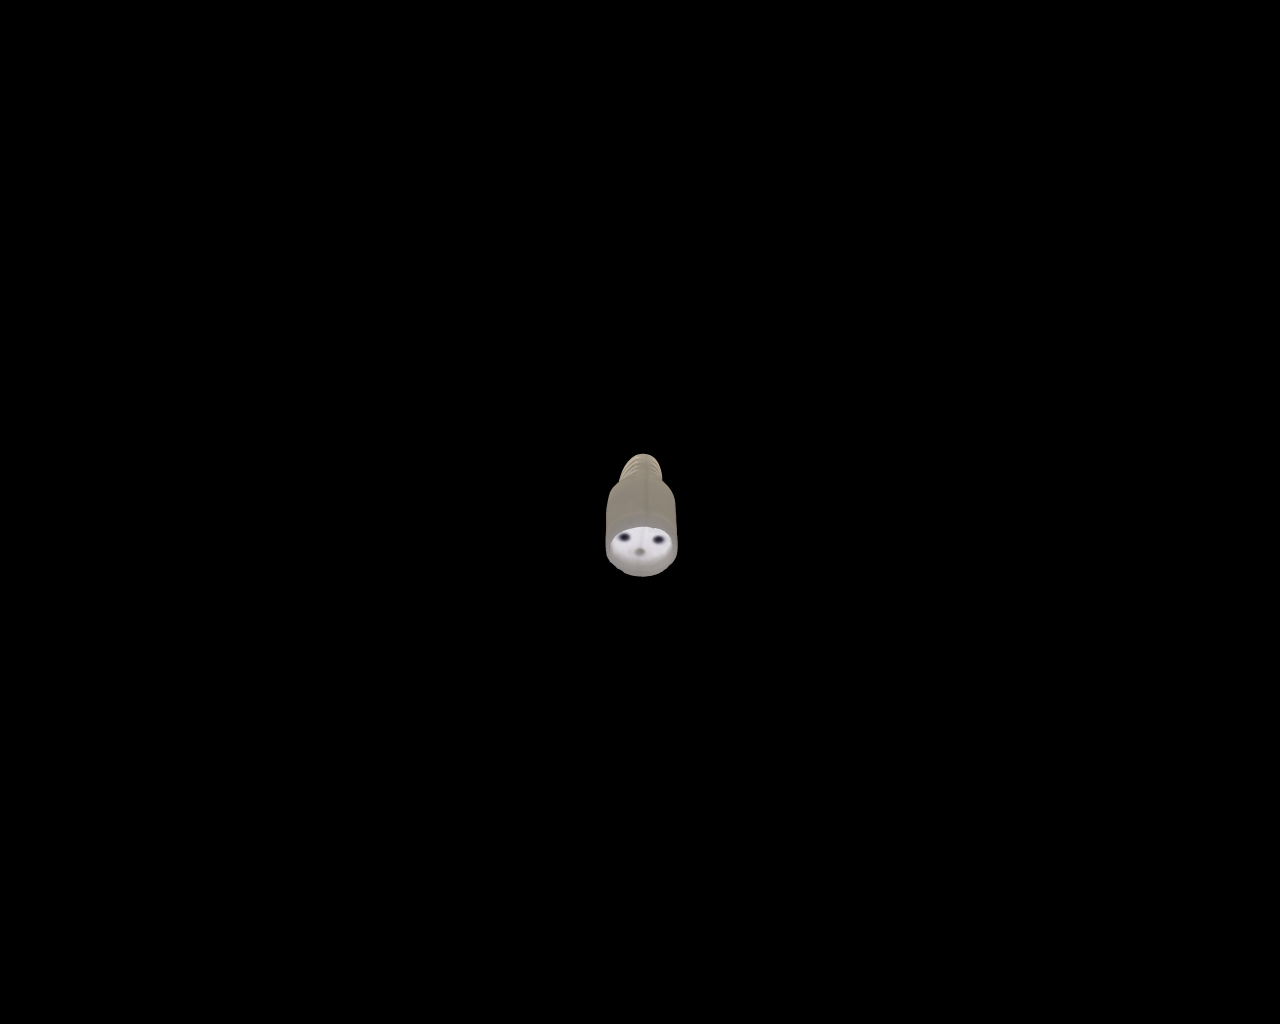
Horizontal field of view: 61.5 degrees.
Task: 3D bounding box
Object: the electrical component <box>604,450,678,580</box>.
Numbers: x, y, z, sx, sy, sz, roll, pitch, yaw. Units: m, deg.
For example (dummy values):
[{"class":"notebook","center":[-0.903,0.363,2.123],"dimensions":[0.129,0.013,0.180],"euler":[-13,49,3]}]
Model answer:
[{"class":"electrical component","center":[0.001,-0.003,0.650],"dimensions":[0.043,0.043,0.081],"euler":[0,41,0]}]
